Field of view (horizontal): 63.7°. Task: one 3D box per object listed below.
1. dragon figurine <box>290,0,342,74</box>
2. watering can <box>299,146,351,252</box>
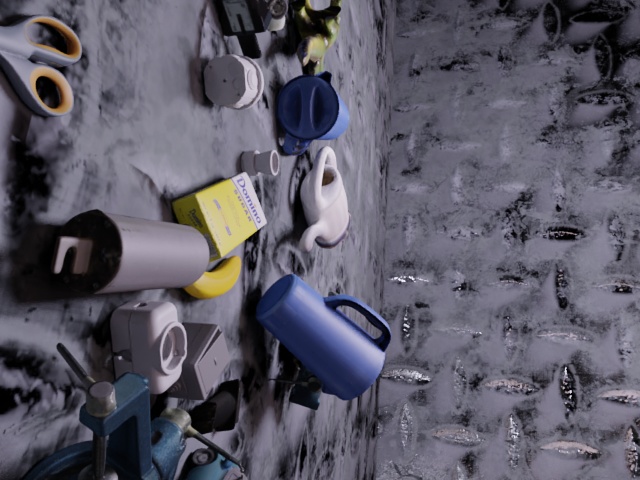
[{"bbox_3d":[-0.004,-0.440,1.206,0.122,0.420,0.237,7,-38,9],"label":"dragon figurine"},{"bbox_3d":[0.004,-0.061,1.215,0.104,0.356,0.219,0,-40,14],"label":"watering can"}]
